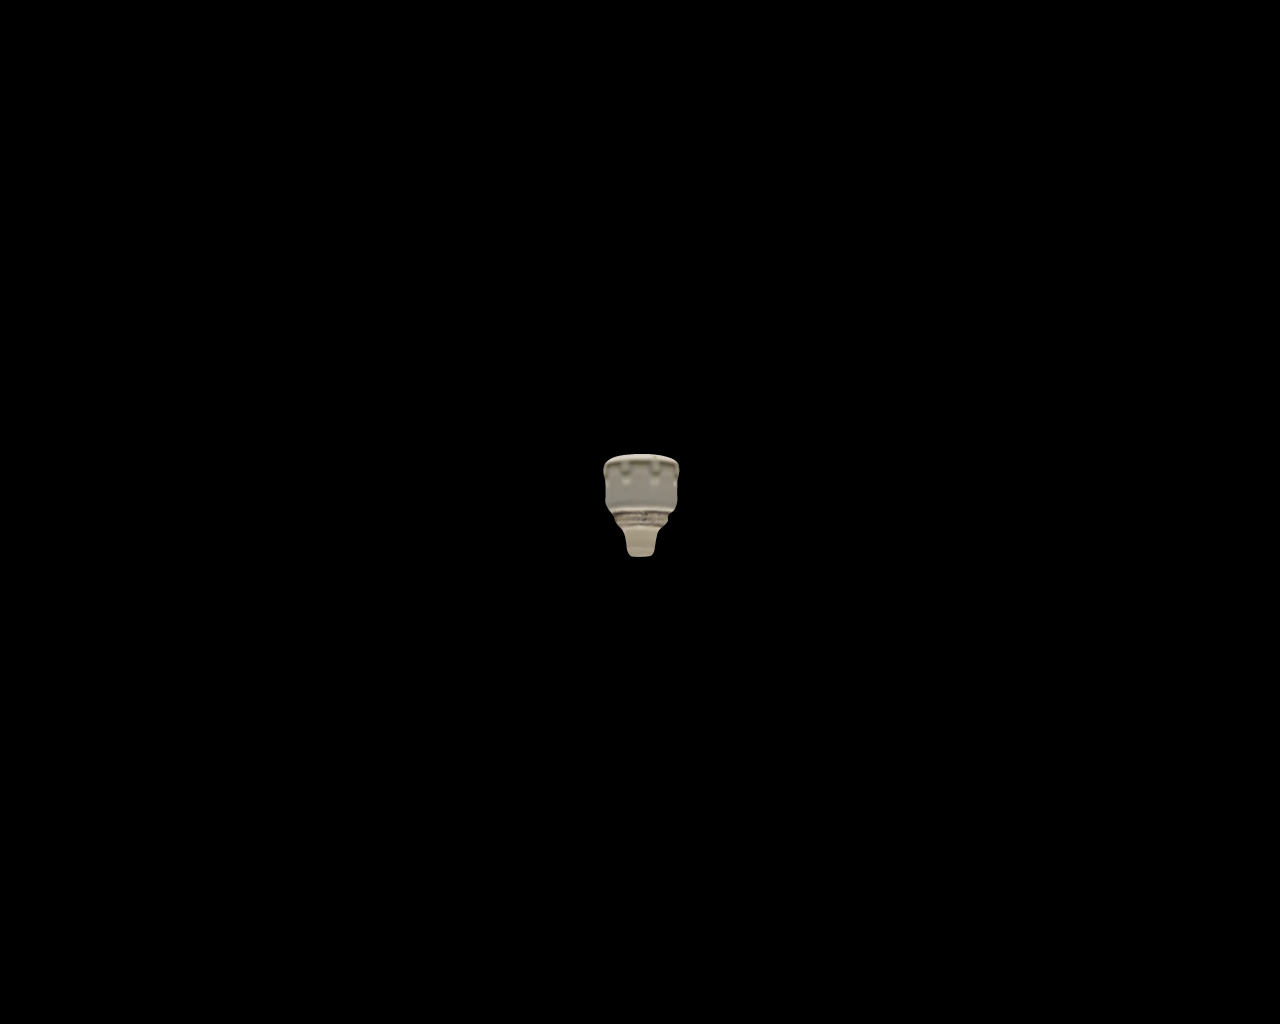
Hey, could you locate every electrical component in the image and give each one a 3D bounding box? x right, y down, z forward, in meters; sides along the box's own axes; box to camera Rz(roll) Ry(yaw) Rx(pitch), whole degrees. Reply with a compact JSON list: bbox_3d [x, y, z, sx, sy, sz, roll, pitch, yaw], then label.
[{"bbox_3d":[0.001,-0.003,0.650,0.048,0.062,0.048,0,-7,0],"label":"electrical component"}]
